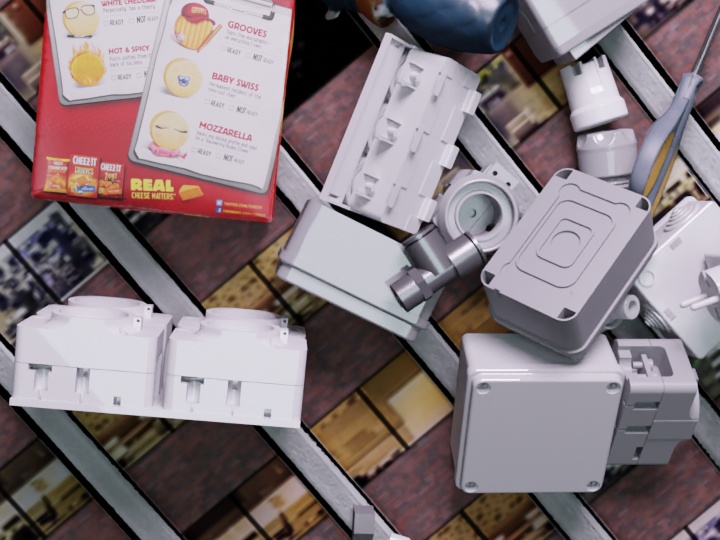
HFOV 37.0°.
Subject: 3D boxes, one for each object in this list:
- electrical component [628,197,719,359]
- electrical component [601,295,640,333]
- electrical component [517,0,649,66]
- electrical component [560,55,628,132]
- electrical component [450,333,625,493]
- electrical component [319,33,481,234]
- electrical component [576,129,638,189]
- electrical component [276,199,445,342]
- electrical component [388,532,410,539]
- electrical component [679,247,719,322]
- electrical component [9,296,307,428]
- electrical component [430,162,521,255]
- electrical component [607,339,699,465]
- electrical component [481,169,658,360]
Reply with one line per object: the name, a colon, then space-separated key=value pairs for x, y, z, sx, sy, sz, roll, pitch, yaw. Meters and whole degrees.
electrical component: x=0.246 y=0.006 z=0.790 sx=0.100 sy=0.048 sz=0.099 roll=-42 pitch=96 yaw=-1
electrical component: x=0.172 y=0.025 z=0.778 sx=0.048 sy=0.062 sz=0.048 roll=-2 pitch=93 yaw=-39
electrical component: x=0.161 y=-0.191 z=0.758 sx=0.096 sy=0.061 sz=0.061 roll=-33 pitch=97 yaw=0
electrical component: x=0.168 y=-0.127 z=0.777 sx=0.040 sy=0.040 sz=0.046 roll=-18 pitch=91 yaw=-2
electrical component: x=0.124 y=0.103 z=0.771 sx=0.109 sy=0.056 sz=0.108 roll=0 pitch=122 yaw=-4
electrical component: x=0.031 y=-0.092 z=0.752 sx=0.079 sy=0.063 sz=0.121 roll=18 pitch=96 yaw=-46
electrical component: x=0.181 y=-0.070 z=0.781 sx=0.043 sy=0.043 sz=0.062 roll=-8 pitch=98 yaw=-3
electrical component: x=0.000 y=0.000 z=0.759 sx=0.113 sy=0.078 sz=0.057 roll=26 pitch=91 yaw=-6
electrical component: x=0.041 y=0.235 z=0.804 sx=0.055 sy=0.048 sz=0.066 roll=17 pitch=95 yaw=2
electrical component: x=0.254 y=0.012 z=0.723 sx=0.076 sy=0.083 sz=0.047 roll=-20 pitch=95 yaw=-3
electrical component: x=-0.132 y=0.059 z=0.742 sx=0.186 sy=0.105 sz=0.060 roll=5 pitch=96 yaw=-4
electrical component: x=0.082 y=-0.040 z=0.771 sx=0.058 sy=0.057 sz=0.078 roll=40 pitch=92 yaw=-7
electrical component: x=0.208 y=0.096 z=0.778 sx=0.056 sy=0.050 sz=0.089 roll=0 pitch=133 yaw=-4
electrical component: x=0.146 y=-0.004 z=0.743 sx=0.078 sy=0.057 sz=0.113 roll=27 pitch=69 yaw=32
